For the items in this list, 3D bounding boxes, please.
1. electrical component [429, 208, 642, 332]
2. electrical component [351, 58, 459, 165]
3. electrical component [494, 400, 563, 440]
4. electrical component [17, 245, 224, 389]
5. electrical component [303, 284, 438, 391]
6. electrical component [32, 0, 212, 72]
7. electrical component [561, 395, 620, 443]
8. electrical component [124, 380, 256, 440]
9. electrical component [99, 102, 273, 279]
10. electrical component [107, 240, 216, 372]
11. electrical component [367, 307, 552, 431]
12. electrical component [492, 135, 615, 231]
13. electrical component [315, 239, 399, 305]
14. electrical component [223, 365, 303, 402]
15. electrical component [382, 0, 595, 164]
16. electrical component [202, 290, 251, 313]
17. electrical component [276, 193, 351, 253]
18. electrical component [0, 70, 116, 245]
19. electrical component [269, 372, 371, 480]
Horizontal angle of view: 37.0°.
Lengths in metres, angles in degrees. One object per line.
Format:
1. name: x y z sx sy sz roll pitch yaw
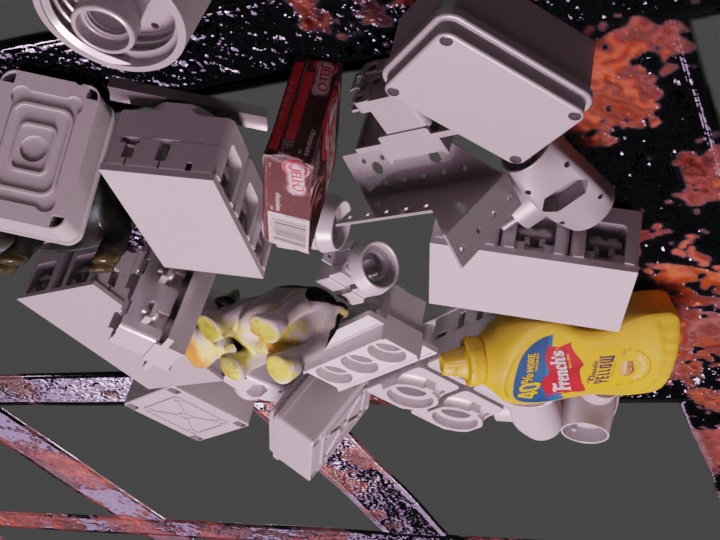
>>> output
1. electrical component: 0.132 -0.012 0.822 0.150 0.061 0.089 8 149 8
2. electrical component: 0.030 -0.109 0.720 0.081 0.042 0.063 -8 142 31
3. electrical component: 0.157 0.133 1.069 0.079 0.043 0.077 0 147 22
4. electrical component: -0.223 0.044 1.056 0.105 0.060 0.186 -10 143 34
5. electrical component: 0.005 0.062 0.992 0.079 0.063 0.121 30 146 -26
6. electrical component: -0.151 -0.170 0.671 0.108 0.060 0.108 10 149 6
7. electrical component: 0.213 0.106 0.970 0.044 0.077 0.079 14 149 -2
8. electrical component: -0.188 0.139 1.204 0.109 0.056 0.109 33 144 -29
9. electrical component: -0.126 -0.059 0.833 0.089 0.061 0.150 7 154 13
10. electrical component: -0.166 0.016 0.927 0.063 0.121 0.079 26 147 -15
11. electrical component: 0.103 0.092 1.006 0.105 0.060 0.186 28 146 -24
12. electrical component: 0.125 -0.056 0.756 0.079 0.043 0.077 -36 127 25
13. electrical component: 0.000 0.000 0.911 0.066 0.048 0.055 33 152 -29
14. electrical component: -0.111 0.115 1.146 0.077 0.043 0.079 24 148 -17
15. electrical component: 0.080 -0.124 0.661 0.113 0.057 0.078 26 147 -20
16. electrical component: -0.127 0.044 1.034 0.081 0.043 0.043 14 150 0
17. electrical component: -0.040 -0.040 0.860 0.055 0.048 0.066 11 150 19
18. electrical component: -0.234 -0.081 0.796 0.078 0.113 0.057 12 169 2
19. electrical component: -0.039 0.143 1.092 0.056 0.108 0.108 34 153 15
